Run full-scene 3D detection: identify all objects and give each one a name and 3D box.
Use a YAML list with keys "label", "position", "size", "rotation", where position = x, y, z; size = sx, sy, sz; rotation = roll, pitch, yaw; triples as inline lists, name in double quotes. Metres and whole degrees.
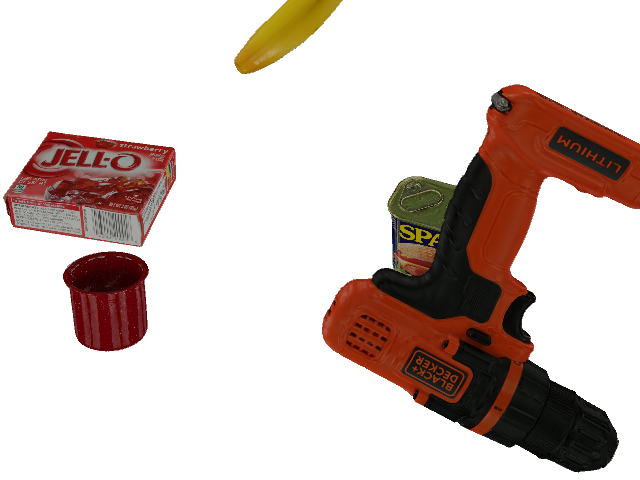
- label: "can of meat"
  position: [0.114, -0.002, 0.981]
  size: [0.102, 0.084, 0.057]
  rotation: [16, 50, 19]
- label: "power drill"
  position: [0.118, 0.023, 0.594]
  size: [0.184, 0.188, 0.057]
  rotation: [27, 12, -4]
- label: "mug"
  position: [-0.245, 0.066, 1.199]
  size: [0.117, 0.081, 0.093]
  rotation: [24, 36, 35]
- label: "gelatin box"
  position: [-0.145, -0.035, 0.680]
  size: [0.089, 0.030, 0.073]
  rotation: [9, 40, 8]
- label: "banana"
  position: [-0.010, -0.210, 0.927]
  size: [0.070, 0.037, 0.197]
  rotation: [-17, 34, 39]
